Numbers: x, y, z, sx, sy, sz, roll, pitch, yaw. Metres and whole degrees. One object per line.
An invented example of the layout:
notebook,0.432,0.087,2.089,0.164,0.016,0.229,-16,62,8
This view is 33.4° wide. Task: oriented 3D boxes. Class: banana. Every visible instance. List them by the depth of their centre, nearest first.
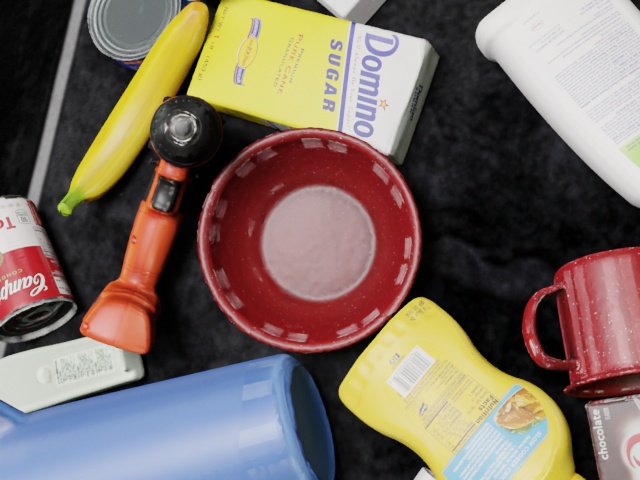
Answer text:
banana,-0.144,-0.103,0.855,0.037,0.070,0.198,31,96,-16

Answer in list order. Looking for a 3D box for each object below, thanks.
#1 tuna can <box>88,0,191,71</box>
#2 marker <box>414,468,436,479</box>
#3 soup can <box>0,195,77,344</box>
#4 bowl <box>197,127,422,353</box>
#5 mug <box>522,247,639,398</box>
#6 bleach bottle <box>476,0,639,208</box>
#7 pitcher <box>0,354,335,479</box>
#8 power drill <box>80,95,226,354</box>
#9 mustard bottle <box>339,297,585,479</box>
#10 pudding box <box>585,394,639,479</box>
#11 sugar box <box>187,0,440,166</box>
tuna can,-0.148,-0.185,0.890,0.086,0.033,0.086,-4,78,18
marker,0.045,0.214,0.754,0.020,0.020,0.121,37,93,21
soup can,-0.247,0.023,0.867,0.068,0.068,0.102,-31,71,11
bowl,-0.005,0.001,0.783,0.162,0.055,0.162,0,87,8
mug,0.187,0.055,0.694,0.117,0.093,0.081,-3,72,-9
bleach bottle,0.217,-0.073,0.728,0.103,0.068,0.251,-36,73,10
pitcher,-0.114,0.173,0.769,0.243,0.149,0.145,-17,59,12
power drill,-0.118,-0.015,0.780,0.057,0.184,0.188,20,93,-5
mustard bottle,0.111,0.132,0.726,0.192,0.058,0.096,39,86,21
pudding box,0.228,0.154,0.690,0.090,0.039,0.113,-12,79,16
sugar box,-0.006,-0.126,0.823,0.176,0.048,0.093,17,86,23
